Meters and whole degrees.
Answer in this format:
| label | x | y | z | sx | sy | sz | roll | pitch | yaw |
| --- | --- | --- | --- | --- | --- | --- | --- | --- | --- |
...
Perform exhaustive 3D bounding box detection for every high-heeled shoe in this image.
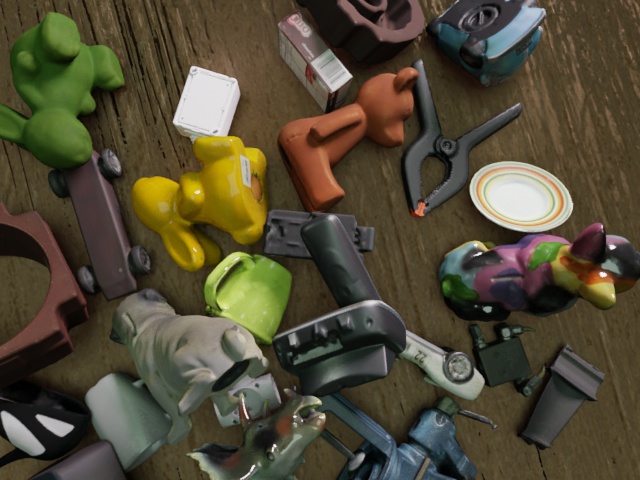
| label | x | y | z | sx | sy | sz | roll | pitch | yaw |
| --- | --- | --- | --- | --- | --- | --- | --- | --- | --- |
| high-heeled shoe | -0.386 | 0.161 | 0.640 | 0.145 | 0.086 | 0.248 | -34 | 88 | 7 |

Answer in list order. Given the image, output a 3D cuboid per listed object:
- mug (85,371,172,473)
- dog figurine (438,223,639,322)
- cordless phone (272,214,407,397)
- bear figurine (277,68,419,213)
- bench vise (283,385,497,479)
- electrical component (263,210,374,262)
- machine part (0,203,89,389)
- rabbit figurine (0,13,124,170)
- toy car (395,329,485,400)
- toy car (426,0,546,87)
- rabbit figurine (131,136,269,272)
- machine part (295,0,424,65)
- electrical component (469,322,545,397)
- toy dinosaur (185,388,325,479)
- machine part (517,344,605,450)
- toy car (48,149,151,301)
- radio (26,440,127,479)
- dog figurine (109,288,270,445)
| label | x | y | z | sx | sy | sz | roll | pitch | yaw |
| --- | --- | --- | --- | --- | --- | --- | --- | --- | --- |
| mug | -0.229 | 0.208 | 0.660 | 0.109 | 0.081 | 0.107 | -46 | 80 | 3 |
| dog figurine | 0.255 | 0.040 | 0.633 | 0.192 | 0.219 | 0.108 | -3 | 82 | -4 |
| cordless phone | 0.001 | 0.074 | 0.607 | 0.147 | 0.089 | 0.184 | -24 | 97 | 22 |
| bear figurine | 0.049 | -0.127 | 0.691 | 0.196 | 0.120 | 0.132 | -24 | 90 | -10 |
| bench vise | 0.067 | 0.252 | 0.654 | 0.240 | 0.129 | 0.223 | 40 | 83 | -4 |
| electrical component | -0.001 | -0.002 | 0.674 | 0.134 | 0.115 | 0.058 | 5 | 89 | -3 |
| machine part | -0.393 | 0.071 | 0.622 | 0.201 | 0.087 | 0.201 | -27 | 68 | -24 |
| rabbit figurine | -0.336 | -0.165 | 0.661 | 0.159 | 0.121 | 0.170 | -13 | 74 | 10 |
| toy car | 0.115 | 0.138 | 0.687 | 0.202 | 0.073 | 0.056 | 29 | 84 | 0 |
| toy car | 0.220 | -0.258 | 0.712 | 0.109 | 0.162 | 0.102 | -42 | 131 | -1 |
| rabbit figurine | -0.156 | -0.043 | 0.687 | 0.173 | 0.122 | 0.162 | -5 | 94 | 11 |
| machine part | 0.053 | -0.310 | 0.698 | 0.179 | 0.056 | 0.179 | 16 | 60 | -28 |
| electrical component | 0.248 | 0.155 | 0.708 | 0.078 | 0.045 | 0.102 | -12 | 85 | -6 |
| toy dinosaur | -0.075 | 0.361 | 0.622 | 0.131 | 0.192 | 0.404 | -8 | 119 | -29 |
| machine part | 0.316 | 0.214 | 0.710 | 0.084 | 0.039 | 0.139 | 40 | 82 | -4 |
| toy car | -0.281 | -0.022 | 0.692 | 0.089 | 0.053 | 0.202 | -22 | 82 | 0 |
| radio | -0.259 | 0.361 | 0.620 | 0.131 | 0.073 | 0.229 | -27 | 84 | 35 |
| dog figurine | -0.165 | 0.106 | 0.618 | 0.191 | 0.121 | 0.172 | 48 | 116 | 21 |
